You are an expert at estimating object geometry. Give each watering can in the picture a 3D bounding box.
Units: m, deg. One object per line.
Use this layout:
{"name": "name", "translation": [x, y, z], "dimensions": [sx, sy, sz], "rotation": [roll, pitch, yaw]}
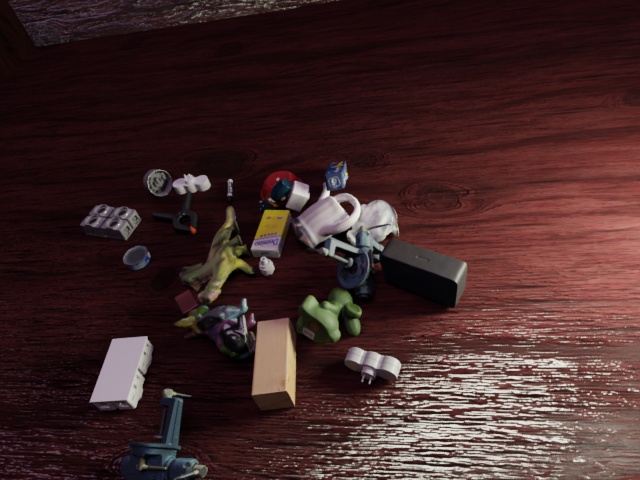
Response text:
{"name": "watering can", "translation": [0.005, -0.084, 1.671], "dimensions": [0.225, 0.102, 0.352], "rotation": [-34, 27, -5]}

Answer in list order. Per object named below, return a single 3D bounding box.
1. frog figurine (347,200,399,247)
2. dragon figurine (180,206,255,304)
{"name": "frog figurine", "translation": [0.155, -0.052, 1.592], "dimensions": [0.160, 0.120, 0.140], "rotation": [-14, 63, -15]}
{"name": "dragon figurine", "translation": [-0.346, 0.054, 1.643], "dimensions": [0.243, 0.120, 0.419], "rotation": [-28, 37, -1]}
